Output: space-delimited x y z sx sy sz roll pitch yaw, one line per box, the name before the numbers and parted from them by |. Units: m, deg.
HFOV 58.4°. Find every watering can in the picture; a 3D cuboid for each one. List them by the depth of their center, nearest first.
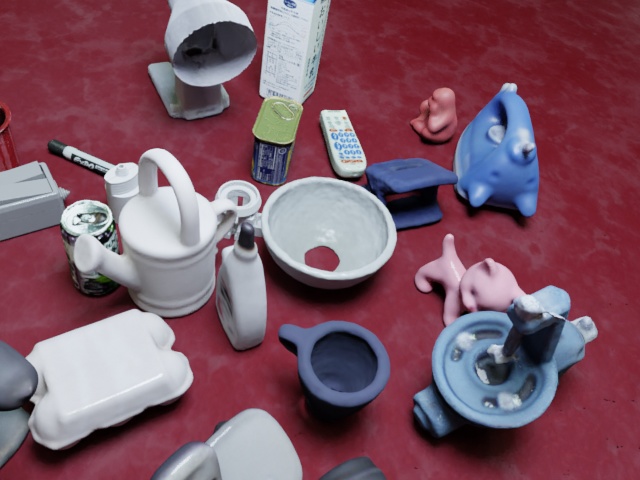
watering can | -0.164 -0.006 0.603 0.100 0.194 0.173 28 49 13

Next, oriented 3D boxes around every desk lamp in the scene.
desk lamp | -0.182 -0.280 0.826 0.118 0.213 0.202 -17 55 -25

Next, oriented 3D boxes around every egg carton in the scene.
egg carton | -0.207 0.132 0.556 0.151 0.069 0.107 -20 57 -27

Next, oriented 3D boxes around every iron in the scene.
iron | 0.278 -0.160 0.873 0.118 0.141 0.258 10 48 -3

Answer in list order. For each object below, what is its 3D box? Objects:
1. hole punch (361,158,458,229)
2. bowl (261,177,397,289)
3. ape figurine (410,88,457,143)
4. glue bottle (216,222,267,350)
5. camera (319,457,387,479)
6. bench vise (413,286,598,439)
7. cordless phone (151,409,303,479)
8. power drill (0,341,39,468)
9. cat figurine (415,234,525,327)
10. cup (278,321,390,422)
hole punch | 0.121 -0.080 0.802 0.109 0.091 0.101 -12 53 -21
bowl | 0.007 0.003 0.714 0.167 0.075 0.167 6 48 -7
ape figurine | 0.191 -0.206 0.927 0.076 0.092 0.078 20 48 6
glue bottle | -0.081 0.041 0.595 0.037 0.173 0.078 -18 55 -26
camera | 0.065 0.252 0.491 0.143 0.101 0.136 -15 54 -24
bench vise | 0.201 0.098 0.576 0.208 0.220 0.121 -33 62 -33
cordless phone | -0.074 0.191 0.457 0.094 0.185 0.148 33 51 16
power drill | -0.307 0.113 0.457 0.229 0.208 0.076 22 48 7
cat figurine | 0.182 0.048 0.685 0.067 0.118 0.127 -18 56 -26
cup | 0.005 0.137 0.582 0.117 0.095 0.092 27 49 11
